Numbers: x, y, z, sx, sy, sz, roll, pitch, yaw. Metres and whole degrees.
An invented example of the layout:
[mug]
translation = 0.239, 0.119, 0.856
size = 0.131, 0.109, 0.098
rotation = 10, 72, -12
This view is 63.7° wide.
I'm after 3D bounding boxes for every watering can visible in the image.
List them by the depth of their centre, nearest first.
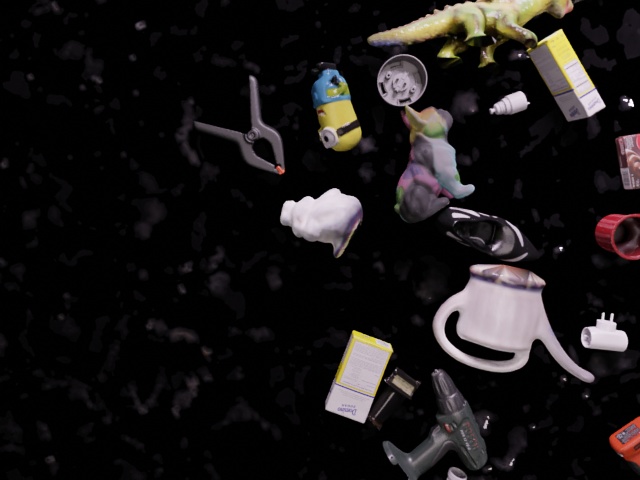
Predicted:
[watering can]
translation = 0.414, 0.172, 1.075
size = 0.348, 0.104, 0.223
rotation = 11, 95, 1

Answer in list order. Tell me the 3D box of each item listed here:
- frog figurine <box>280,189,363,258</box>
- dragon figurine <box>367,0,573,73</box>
[frog figurine]
translation = 0.003, -0.053, 1.062
size = 0.160, 0.120, 0.140
rotation = 30, 62, 6
[dragon figurine]
translation = 0.313, -0.480, 1.047
size = 0.410, 0.121, 0.245
rotation = 8, 78, 1
